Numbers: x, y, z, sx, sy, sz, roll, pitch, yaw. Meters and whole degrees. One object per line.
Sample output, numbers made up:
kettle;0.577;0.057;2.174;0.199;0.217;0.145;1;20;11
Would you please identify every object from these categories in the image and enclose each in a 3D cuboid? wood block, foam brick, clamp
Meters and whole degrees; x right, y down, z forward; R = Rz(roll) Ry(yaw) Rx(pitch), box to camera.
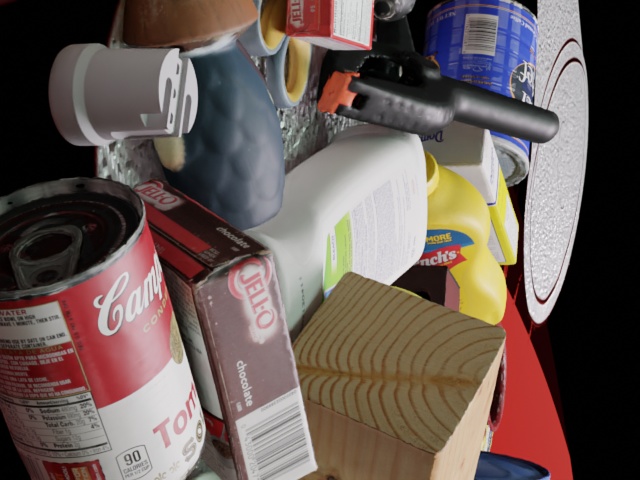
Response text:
wood block;0.029;0.132;0.576;0.090;0.091;0.206;-51;154;-42
foam brick;0.056;0.049;0.757;0.051;0.078;0.053;46;47;-62
clamp;0.057;-0.114;0.731;0.209;0.165;0.036;-11;135;-51

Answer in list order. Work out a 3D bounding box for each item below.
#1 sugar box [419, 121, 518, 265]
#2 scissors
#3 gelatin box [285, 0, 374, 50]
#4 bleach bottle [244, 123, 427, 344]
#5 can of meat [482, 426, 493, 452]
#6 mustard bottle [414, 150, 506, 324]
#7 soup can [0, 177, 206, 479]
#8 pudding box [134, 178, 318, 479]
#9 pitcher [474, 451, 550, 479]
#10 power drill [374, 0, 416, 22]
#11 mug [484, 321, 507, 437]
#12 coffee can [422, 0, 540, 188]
sugar box;0.101;-0.034;0.854;0.176;0.093;0.048;59;36;-57
scissors;-0.009;-0.157;0.649;0.201;0.016;0.096;-66;152;-48
gelatin box;0.007;-0.150;0.621;0.089;0.030;0.073;-16;109;-70
bleach bottle;-0.004;0.001;0.606;0.250;0.068;0.102;-33;121;-64
can of meat;0.133;0.181;1.017;0.084;0.057;0.102;75;26;-43
mustard bottle;0.079;-0.003;0.786;0.191;0.096;0.058;68;30;-49
soup can;-0.083;0.039;0.374;0.068;0.069;0.102;-63;149;-51
pudding box;-0.048;0.040;0.440;0.039;0.090;0.113;-24;123;-26
pitcher;0.111;0.291;0.841;0.149;0.145;0.243;8;86;-73
power drill;0.051;-0.270;0.754;0.184;0.057;0.187;-73;158;-46
mug;0.112;0.125;0.913;0.093;0.082;0.117;-51;138;-60
coffee can;0.135;-0.126;0.929;0.102;0.103;0.140;52;43;-61
